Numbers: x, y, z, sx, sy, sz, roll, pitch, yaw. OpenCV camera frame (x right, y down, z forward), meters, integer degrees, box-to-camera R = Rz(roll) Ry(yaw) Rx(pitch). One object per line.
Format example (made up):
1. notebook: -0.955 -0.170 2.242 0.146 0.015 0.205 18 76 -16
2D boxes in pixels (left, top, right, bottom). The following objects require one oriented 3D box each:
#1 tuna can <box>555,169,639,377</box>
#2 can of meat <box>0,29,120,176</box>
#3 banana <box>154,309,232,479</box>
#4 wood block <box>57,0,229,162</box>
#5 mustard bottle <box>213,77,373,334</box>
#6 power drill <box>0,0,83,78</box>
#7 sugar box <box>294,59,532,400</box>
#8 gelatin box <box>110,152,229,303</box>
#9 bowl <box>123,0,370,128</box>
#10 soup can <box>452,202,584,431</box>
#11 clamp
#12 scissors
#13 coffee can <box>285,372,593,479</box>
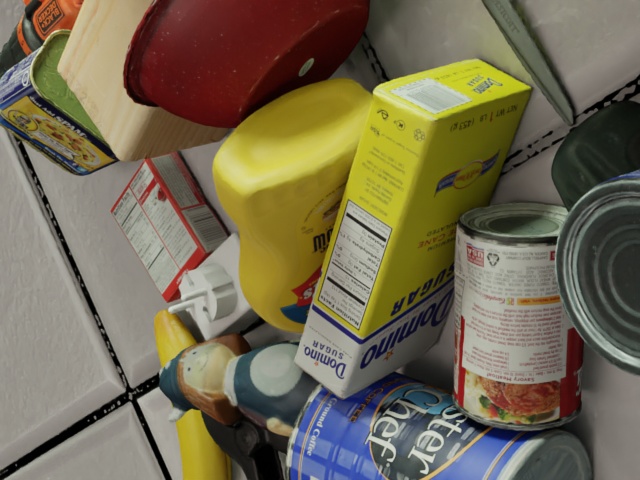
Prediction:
1. tuna can: 0.139 0.013 0.434 0.086 0.033 0.086 22 119 46
2. can of meat: -0.180 -0.095 0.779 0.102 0.057 0.084 38 149 -27
3. banana: -0.098 0.153 0.820 0.070 0.037 0.198 13 112 40
4. wood block: -0.074 -0.153 0.652 0.090 0.090 0.206 53 134 18
5. mustard bottle: -0.004 0.001 0.619 0.058 0.096 0.191 42 156 30
6. power drill: -0.222 -0.220 0.807 0.185 0.057 0.187 -27 87 43
7. sugar box: 0.048 -0.004 0.576 0.048 0.093 0.176 33 126 30
8. gelatin box: -0.110 -0.010 0.782 0.089 0.030 0.073 57 136 15
9. bowl: -0.026 -0.111 0.572 0.055 0.161 0.162 49 133 10
10. soup can: 0.103 0.038 0.553 0.069 0.068 0.102 15 113 42
11. clamp: -0.041 0.148 0.755 0.172 0.039 0.120 46 116 32
12. scissors: 0.083 -0.158 0.537 0.202 0.016 0.096 49 135 16
13. coffee can: 0.065 0.136 0.599 0.141 0.102 0.103 15 114 42
